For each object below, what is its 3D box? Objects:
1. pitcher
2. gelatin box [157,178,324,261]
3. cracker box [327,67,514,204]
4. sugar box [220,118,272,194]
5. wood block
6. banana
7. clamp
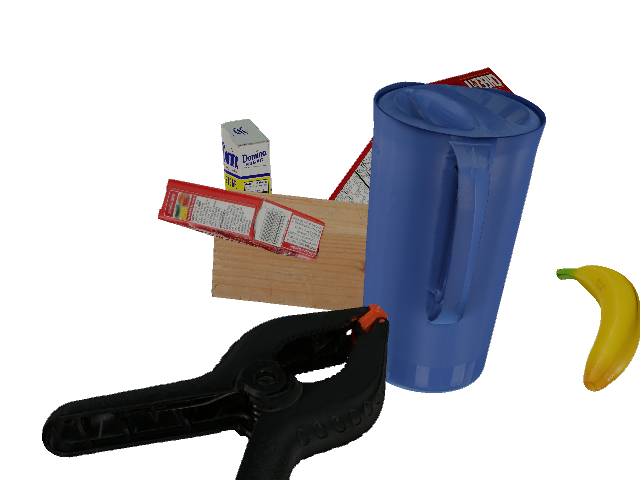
[{"bbox_3d":[0.097,0.004,0.862,0.145,0.243,0.148,25,32,36],"label":"pitcher"},{"bbox_3d":[-0.049,-0.012,0.690,0.073,0.030,0.089,13,-3,28],"label":"gelatin box"},{"bbox_3d":[0.111,-0.092,1.225,0.163,0.072,0.214,-22,-24,-45],"label":"cracker box"},{"bbox_3d":[-0.090,-0.052,1.318,0.048,0.176,0.093,-12,26,-15],"label":"sugar box"},{"bbox_3d":[-0.001,0.013,1.089,0.206,0.091,0.090,7,22,3],"label":"wood block"},{"bbox_3d":[0.274,0.075,1.021,0.070,0.037,0.197,-29,22,19],"label":"banana"},{"bbox_3d":[-0.022,0.082,0.475,0.171,0.039,0.120,-25,49,-30],"label":"clamp"}]
